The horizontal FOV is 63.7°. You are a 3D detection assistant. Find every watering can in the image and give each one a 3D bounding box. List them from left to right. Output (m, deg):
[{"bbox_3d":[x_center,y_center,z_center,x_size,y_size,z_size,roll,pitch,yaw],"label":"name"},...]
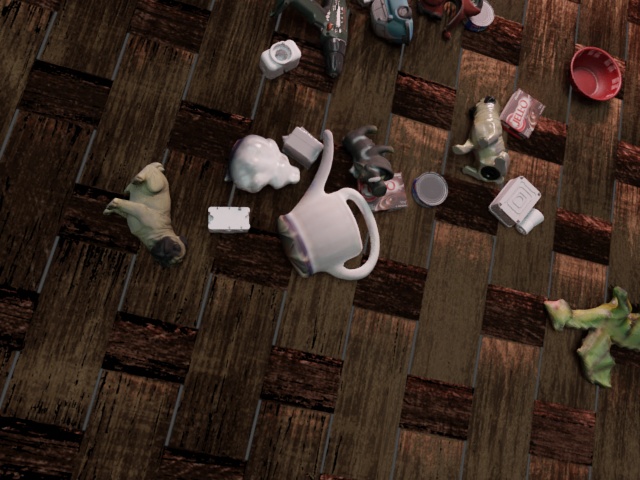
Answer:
[{"bbox_3d":[0.004,-0.059,1.176,0.226,0.103,0.347,-24,93,-15],"label":"watering can"}]

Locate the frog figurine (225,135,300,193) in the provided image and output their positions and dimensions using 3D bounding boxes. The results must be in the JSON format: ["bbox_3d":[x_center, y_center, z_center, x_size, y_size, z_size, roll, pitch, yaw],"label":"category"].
[{"bbox_3d":[-0.125,-0.164,1.173,0.159,0.120,0.140,20,57,4],"label":"frog figurine"}]

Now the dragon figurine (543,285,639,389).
[{"bbox_3d":[0.749,0.259,1.297,0.410,0.122,0.242,36,92,-1],"label":"dragon figurine"}]
